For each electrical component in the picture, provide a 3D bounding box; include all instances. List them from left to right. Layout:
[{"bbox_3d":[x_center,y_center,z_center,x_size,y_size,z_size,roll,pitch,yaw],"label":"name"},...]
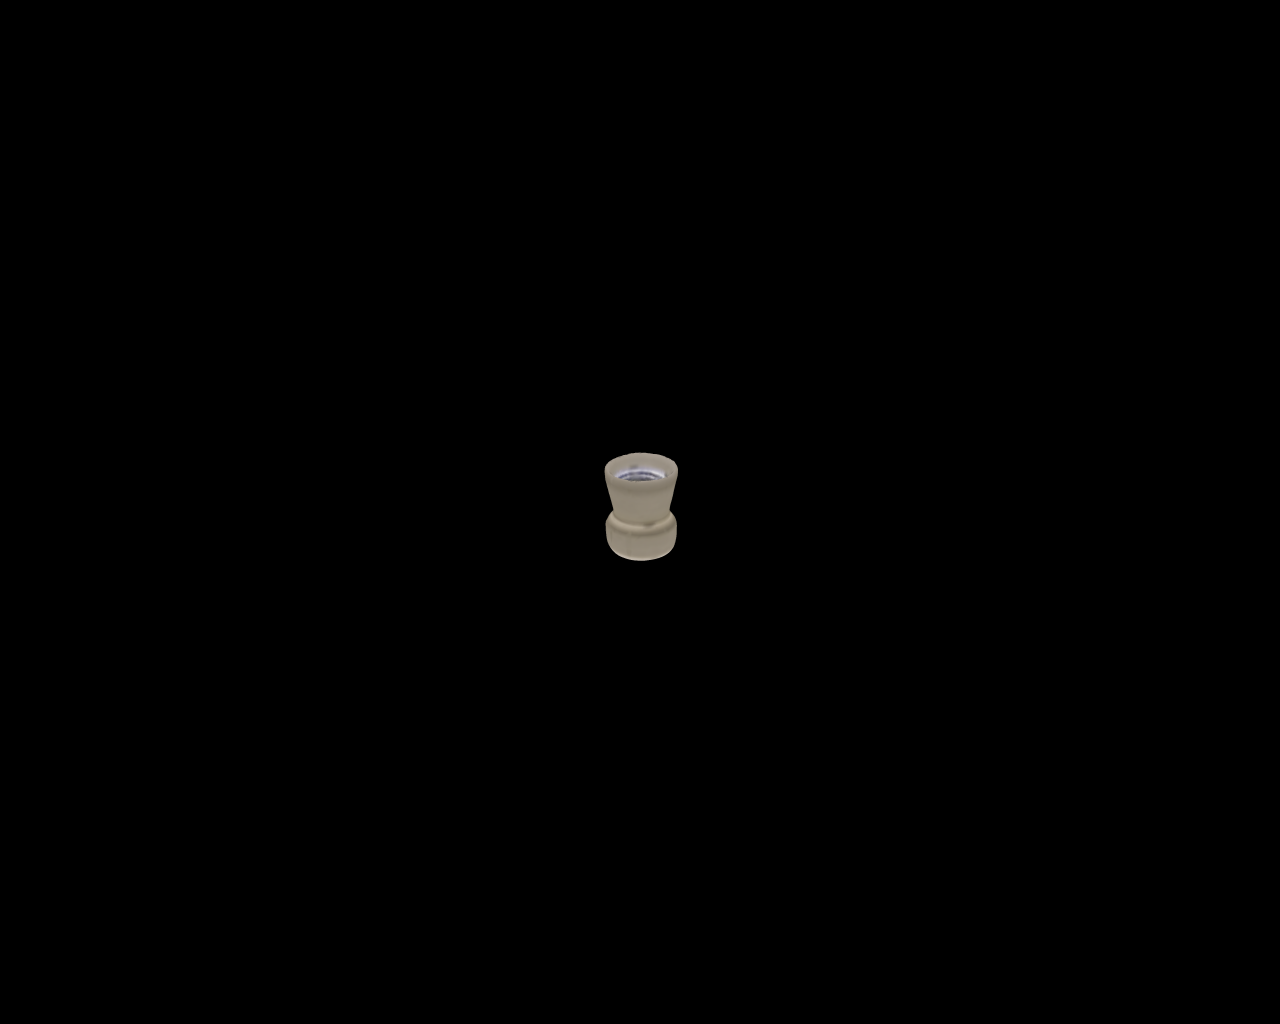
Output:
[{"bbox_3d":[0.001,-0.003,0.650,0.045,0.055,0.045,0,26,0],"label":"electrical component"}]
